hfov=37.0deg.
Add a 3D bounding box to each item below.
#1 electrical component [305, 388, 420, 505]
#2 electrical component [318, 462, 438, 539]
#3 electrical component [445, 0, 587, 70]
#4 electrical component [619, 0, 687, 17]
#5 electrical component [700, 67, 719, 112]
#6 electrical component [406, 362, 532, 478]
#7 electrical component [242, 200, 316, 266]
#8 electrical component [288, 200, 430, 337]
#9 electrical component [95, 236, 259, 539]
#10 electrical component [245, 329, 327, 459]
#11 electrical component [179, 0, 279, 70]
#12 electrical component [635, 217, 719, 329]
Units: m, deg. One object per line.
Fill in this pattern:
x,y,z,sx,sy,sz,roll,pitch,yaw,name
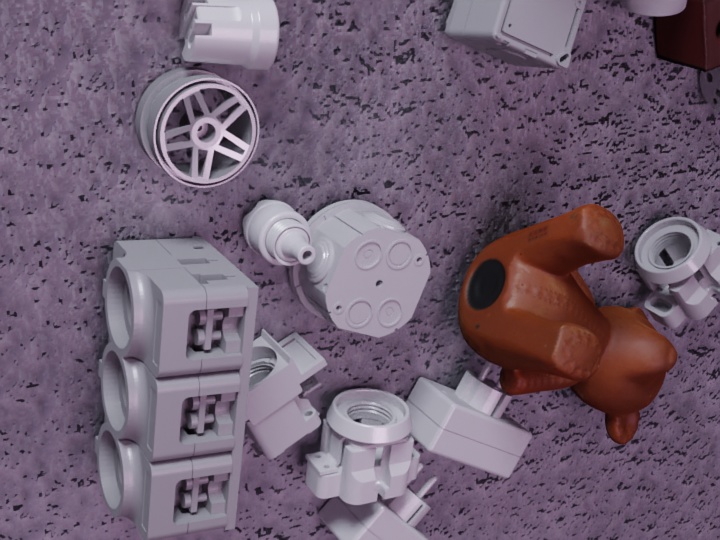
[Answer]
0.004,0.116,0.723,0.078,0.058,0.057,-6,116,-28,electrical component
0.024,0.170,0.763,0.076,0.047,0.065,-48,125,-5,electrical component
0.100,-0.178,0.658,0.062,0.061,0.096,14,94,-34,electrical component
0.174,-0.207,0.688,0.079,0.044,0.077,5,128,8,electrical component
0.283,-0.142,0.785,0.055,0.045,0.045,-24,120,-19,electrical component
0.083,0.096,0.767,0.083,0.047,0.075,25,96,-35,electrical component
-0.044,-0.018,0.636,0.035,0.061,0.035,-12,115,-26,electrical component
0.000,0.000,0.676,0.080,0.051,0.080,-12,115,-26,electrical component
-0.110,0.066,0.615,0.062,0.089,0.150,-3,111,-29,electrical component
-0.059,0.081,0.681,0.081,0.042,0.063,-33,124,-14,electrical component
-0.072,-0.130,0.588,0.046,0.040,0.040,-3,111,-24,electrical component
0.243,-0.003,0.812,0.078,0.058,0.057,-47,128,-5,electrical component
